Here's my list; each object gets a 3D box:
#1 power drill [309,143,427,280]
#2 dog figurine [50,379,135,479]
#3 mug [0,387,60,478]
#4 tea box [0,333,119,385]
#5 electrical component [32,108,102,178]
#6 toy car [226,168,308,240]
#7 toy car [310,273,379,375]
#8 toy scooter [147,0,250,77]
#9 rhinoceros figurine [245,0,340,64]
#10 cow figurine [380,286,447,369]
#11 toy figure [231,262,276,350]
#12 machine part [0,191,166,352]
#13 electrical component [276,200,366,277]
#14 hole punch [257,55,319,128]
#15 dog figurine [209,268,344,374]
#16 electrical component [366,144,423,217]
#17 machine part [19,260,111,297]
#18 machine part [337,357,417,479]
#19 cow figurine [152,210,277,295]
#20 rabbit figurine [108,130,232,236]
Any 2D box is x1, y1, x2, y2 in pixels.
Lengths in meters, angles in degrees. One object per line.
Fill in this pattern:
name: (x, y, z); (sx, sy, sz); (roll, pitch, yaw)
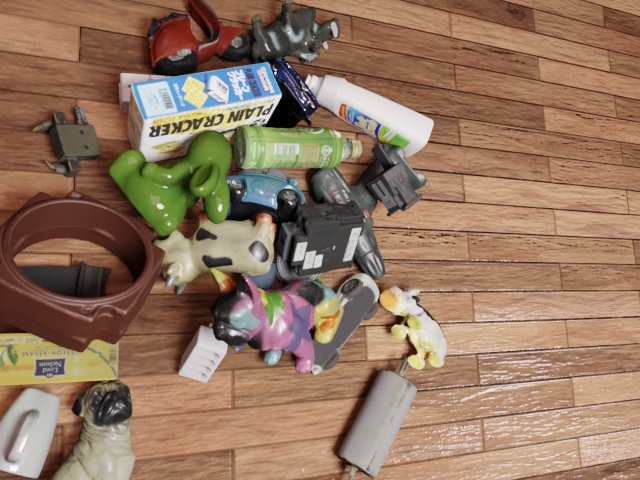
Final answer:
power drill: (0.102, -0.068, 1.006); (0.207, 0.086, 0.232); (-40, 95, -16)
dog figurine: (-0.334, 0.306, 0.746); (0.172, 0.121, 0.190); (-13, 72, -28)
mug: (-0.396, 0.252, 0.718); (0.081, 0.109, 0.107); (22, 60, -15)
tea box: (-0.371, 0.161, 0.744); (0.169, 0.098, 0.068); (2, 80, -22)
electrical component: (-0.386, -0.149, 0.825); (0.078, 0.045, 0.102); (-25, 94, -53)
toy car: (-0.096, -0.074, 0.912); (0.162, 0.109, 0.103); (15, 51, -9)
toy car: (0.031, 0.144, 0.940); (0.202, 0.056, 0.073); (-47, 119, -22)
toy scooter: (-0.219, -0.354, 0.915); (0.184, 0.075, 0.135); (-28, 92, -28)
rhinoceros figurine: (-0.048, -0.378, 0.993); (0.190, 0.073, 0.112); (-29, 91, -25)
cow figurine: (0.178, 0.148, 0.995); (0.167, 0.068, 0.098); (61, 35, -6)
toy figure: (-0.117, 0.105, 0.887); (0.064, 0.058, 0.154); (23, 77, -12)
machine part: (-0.332, 0.035, 0.734); (0.201, 0.087, 0.201); (26, 38, -8)
electrical component: (-0.002, -0.003, 0.882); (0.134, 0.114, 0.058); (-6, 39, -28)
hole punch: (-0.057, -0.258, 0.950); (0.092, 0.116, 0.142); (-41, 98, -32)
dog figurine: (-0.071, 0.098, 0.817); (0.191, 0.109, 0.219); (-55, 134, -25)
electrical component: (0.119, -0.105, 0.938); (0.048, 0.075, 0.119); (-37, 98, -21)
machine part: (-0.386, 0.067, 0.788); (0.139, 0.039, 0.084); (11, 82, -23)
machine part: (0.100, 0.315, 0.932); (0.079, 0.079, 0.243); (36, 69, -14)
cow figurine: (-0.170, 0.021, 0.848); (0.195, 0.085, 0.127); (2, 72, 2)
rabbit figurine: (-0.201, -0.097, 0.800); (0.170, 0.121, 0.159); (-40, 53, -7)
